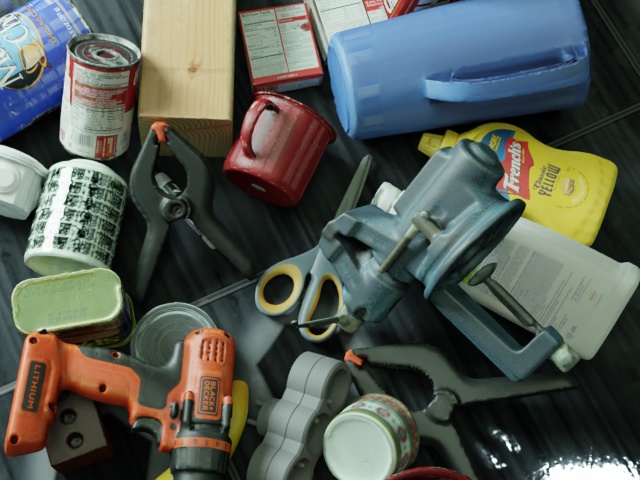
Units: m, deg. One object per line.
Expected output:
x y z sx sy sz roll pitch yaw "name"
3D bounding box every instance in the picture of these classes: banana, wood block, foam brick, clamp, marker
-0.130 0.205 0.950 0.197 0.037 0.070 -35 77 -14 "banana"
-0.130 -0.195 1.067 0.090 0.090 0.206 2 70 -4 "wood block"
-0.221 0.162 0.952 0.053 0.051 0.078 -19 73 -10 "foam brick"
-0.122 -0.026 1.000 0.120 0.039 0.171 -5 104 -11 "clamp"
0.122 0.149 0.983 0.210 0.036 0.164 34 78 11 "clamp"
-0.139 -0.039 1.047 0.020 0.020 0.121 -41 77 -16 "marker"

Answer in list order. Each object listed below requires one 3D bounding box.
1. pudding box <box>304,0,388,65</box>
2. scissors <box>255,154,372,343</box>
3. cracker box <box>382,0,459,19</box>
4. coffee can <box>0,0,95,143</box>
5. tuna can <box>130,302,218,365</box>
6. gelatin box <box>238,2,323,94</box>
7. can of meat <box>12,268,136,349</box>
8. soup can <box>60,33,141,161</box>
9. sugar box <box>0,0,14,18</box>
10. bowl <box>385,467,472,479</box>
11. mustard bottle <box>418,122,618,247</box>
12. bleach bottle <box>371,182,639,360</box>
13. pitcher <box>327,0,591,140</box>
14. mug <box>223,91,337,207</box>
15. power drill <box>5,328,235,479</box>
0.033 -0.247 1.122 0.090 0.039 0.113 -14 70 -9 "pudding box"
-0.007 0.001 1.042 0.096 0.016 0.201 8 70 -1 "scissors"
0.181 -0.293 1.060 0.213 0.164 0.072 -12 70 -20 "cracker box"
-0.291 -0.167 1.040 0.140 0.103 0.103 -34 76 -15 "coffee can"
-0.133 0.102 0.989 0.086 0.034 0.086 1 70 -3 "tuna can"
-0.041 -0.198 1.104 0.073 0.030 0.089 -11 71 -6 "gelatin box"
-0.223 0.066 0.970 0.102 0.084 0.057 -10 71 -7 "can of meat"
-0.208 -0.134 1.005 0.068 0.102 0.068 10 33 -7 "soup can"
-0.387 -0.201 1.052 0.176 0.093 0.048 -22 74 -11 "sugar box"
0.078 0.268 0.912 0.162 0.055 0.162 -1 92 -17 "bowl"
0.189 -0.064 1.054 0.191 0.058 0.096 22 76 5 "mustard bottle"
0.167 0.010 1.012 0.251 0.068 0.103 30 104 9 "bleach bottle"
0.137 -0.170 1.047 0.242 0.149 0.145 -12 71 -4 "pitcher"
-0.045 -0.089 1.023 0.093 0.117 0.081 19 74 23 "mug"
-0.166 0.156 0.905 0.187 0.057 0.184 9 64 -13 "power drill"
